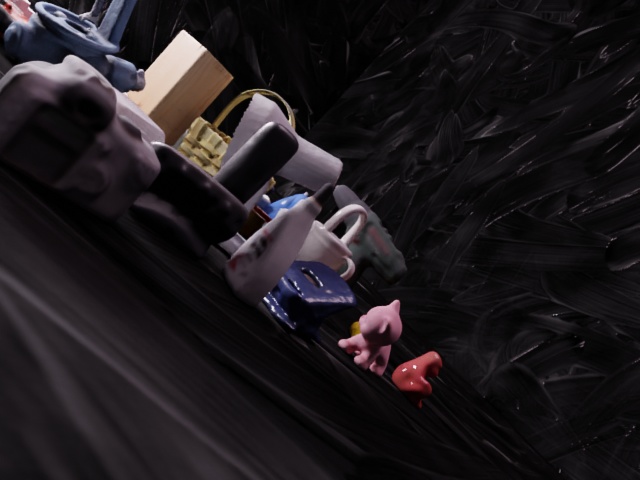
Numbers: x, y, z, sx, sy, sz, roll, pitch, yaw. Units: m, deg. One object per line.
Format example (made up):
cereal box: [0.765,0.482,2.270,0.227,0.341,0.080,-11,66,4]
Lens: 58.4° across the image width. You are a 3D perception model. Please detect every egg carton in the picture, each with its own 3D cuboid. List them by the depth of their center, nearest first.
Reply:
egg carton: [-0.283,-0.162,0.787,0.107,0.069,0.151,44,3,18]

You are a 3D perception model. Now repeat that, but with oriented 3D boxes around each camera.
camera: [-0.224,-0.110,0.518,0.144,0.100,0.136,40,4,-45]

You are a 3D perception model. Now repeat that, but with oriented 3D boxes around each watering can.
watering can: [0.009,0.003,1.091,0.172,0.194,0.101,44,3,12]

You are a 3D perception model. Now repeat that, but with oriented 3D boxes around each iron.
iron: [-0.071,-0.047,1.244,0.119,0.141,0.258,43,3,-7]

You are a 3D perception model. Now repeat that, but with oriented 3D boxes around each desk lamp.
desk lamp: [-0.083,-0.079,0.855,0.203,0.213,0.118,42,3,-10]

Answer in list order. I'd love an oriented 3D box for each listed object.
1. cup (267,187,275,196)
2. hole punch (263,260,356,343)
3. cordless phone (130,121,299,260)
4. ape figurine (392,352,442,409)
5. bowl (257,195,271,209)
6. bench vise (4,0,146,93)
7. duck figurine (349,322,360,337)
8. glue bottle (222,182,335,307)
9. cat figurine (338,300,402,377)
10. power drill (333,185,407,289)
cup: [-0.183,-0.130,1.400,0.118,0.095,0.091,42,3,-18]
hole punch: [-0.019,0.071,0.770,0.108,0.091,0.101,46,4,42]
cordless phone: [-0.125,-0.086,0.667,0.148,0.185,0.094,41,3,-35]
ape figurine: [0.179,0.237,1.012,0.076,0.092,0.078,43,3,9]
bowl: [-0.190,-0.112,1.239,0.167,0.074,0.167,43,3,-2]
bench vise: [-0.332,-0.316,0.867,0.121,0.219,0.208,44,3,12]
duck figurine: [0.109,0.170,1.103,0.077,0.086,0.105,44,3,20]
glue bottle: [-0.044,-0.004,0.691,0.037,0.173,0.078,41,4,-38]
cat figurine: [0.097,0.150,0.915,0.067,0.117,0.128,45,3,31]
power drill: [0.054,0.030,1.175,0.229,0.208,0.076,44,3,11]
